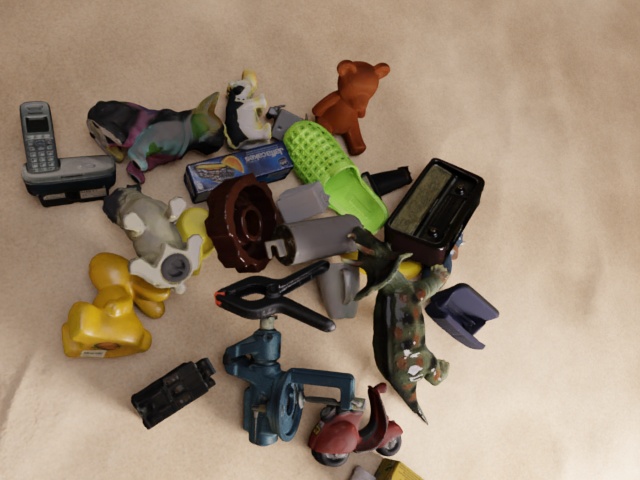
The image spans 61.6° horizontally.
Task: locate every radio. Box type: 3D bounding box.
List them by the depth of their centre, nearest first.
[{"bbox_3d":[0.239,-0.058,1.113,0.131,0.073,0.229,26,60,21],"label":"radio"}]

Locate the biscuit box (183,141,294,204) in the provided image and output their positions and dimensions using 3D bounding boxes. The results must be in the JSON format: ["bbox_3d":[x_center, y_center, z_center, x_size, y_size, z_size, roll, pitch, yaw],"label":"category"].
[{"bbox_3d":[-0.154,-0.131,1.031,0.203,0.059,0.063,-19,82,-24],"label":"biscuit box"}]

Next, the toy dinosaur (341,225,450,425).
[{"bbox_3d":[0.142,0.168,0.962,0.192,0.131,0.404,-9,92,-43],"label":"toy dinosaur"}]

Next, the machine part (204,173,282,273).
[{"bbox_3d":[-0.134,-0.029,0.958,0.179,0.056,0.179,24,63,-60],"label":"machine part"}]

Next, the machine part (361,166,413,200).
[{"bbox_3d":[0.135,-0.120,1.147,0.139,0.039,0.084,-24,75,-23],"label":"machine part"}]

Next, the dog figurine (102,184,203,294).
[{"bbox_3d":[-0.288,-0.004,0.907,0.121,0.191,0.172,-11,105,-32],"label":"dog figurine"}]

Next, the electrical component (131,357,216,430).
[{"bbox_3d":[-0.232,0.239,0.861,0.134,0.115,0.058,-31,90,-25],"label":"electrical component"}]

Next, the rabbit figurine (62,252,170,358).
[{"bbox_3d":[-0.330,0.095,0.874,0.162,0.121,0.173,1,55,-23],"label":"rabbit figurine"}]

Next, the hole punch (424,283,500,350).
[{"bbox_3d":[0.273,0.159,1.067,0.142,0.116,0.092,37,60,-9],"label":"hole punch"}]

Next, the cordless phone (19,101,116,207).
[{"bbox_3d":[-0.437,-0.158,0.927,0.146,0.088,0.184,-10,74,-22],"label":"cordless phone"}]

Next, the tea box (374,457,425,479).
[{"bbox_3d":[0.168,0.481,0.959,0.169,0.068,0.098,40,64,-4],"label":"tea box"}]

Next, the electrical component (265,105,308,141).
[{"bbox_3d":[-0.065,-0.235,1.107,0.102,0.045,0.078,17,97,-12],"label":"electrical component"}]

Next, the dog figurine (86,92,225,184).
[{"bbox_3d":[-0.284,-0.213,0.986,0.191,0.108,0.219,45,62,1],"label":"dog figurine"}]

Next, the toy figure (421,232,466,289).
[{"bbox_3d":[0.260,0.033,1.134,0.058,0.064,0.154,16,58,26],"label":"toy figure"}]

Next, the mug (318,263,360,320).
[{"bbox_3d":[0.043,0.096,1.014,0.081,0.109,0.107,-4,87,-19],"label":"mug"}]

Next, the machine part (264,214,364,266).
[{"bbox_3d":[-0.002,-0.003,1.001,0.243,0.079,0.079,-10,77,-38],"label":"machine part"}]

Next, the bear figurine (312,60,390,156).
[{"bbox_3d":[0.063,-0.264,1.077,0.120,0.196,0.132,-3,76,-24],"label":"bear figurine"}]

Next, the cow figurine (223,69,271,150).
[{"bbox_3d":[-0.155,-0.259,1.069,0.098,0.068,0.167,-10,76,-14],"label":"cow figurine"}]

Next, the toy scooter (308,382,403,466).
[{"bbox_3d":[0.068,0.320,0.953,0.184,0.075,0.135,1,99,-22],"label":"toy scooter"}]

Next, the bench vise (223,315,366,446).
[{"bbox_3d":[-0.040,0.239,0.904,0.241,0.128,0.223,2,78,18],"label":"bench vise"}]
